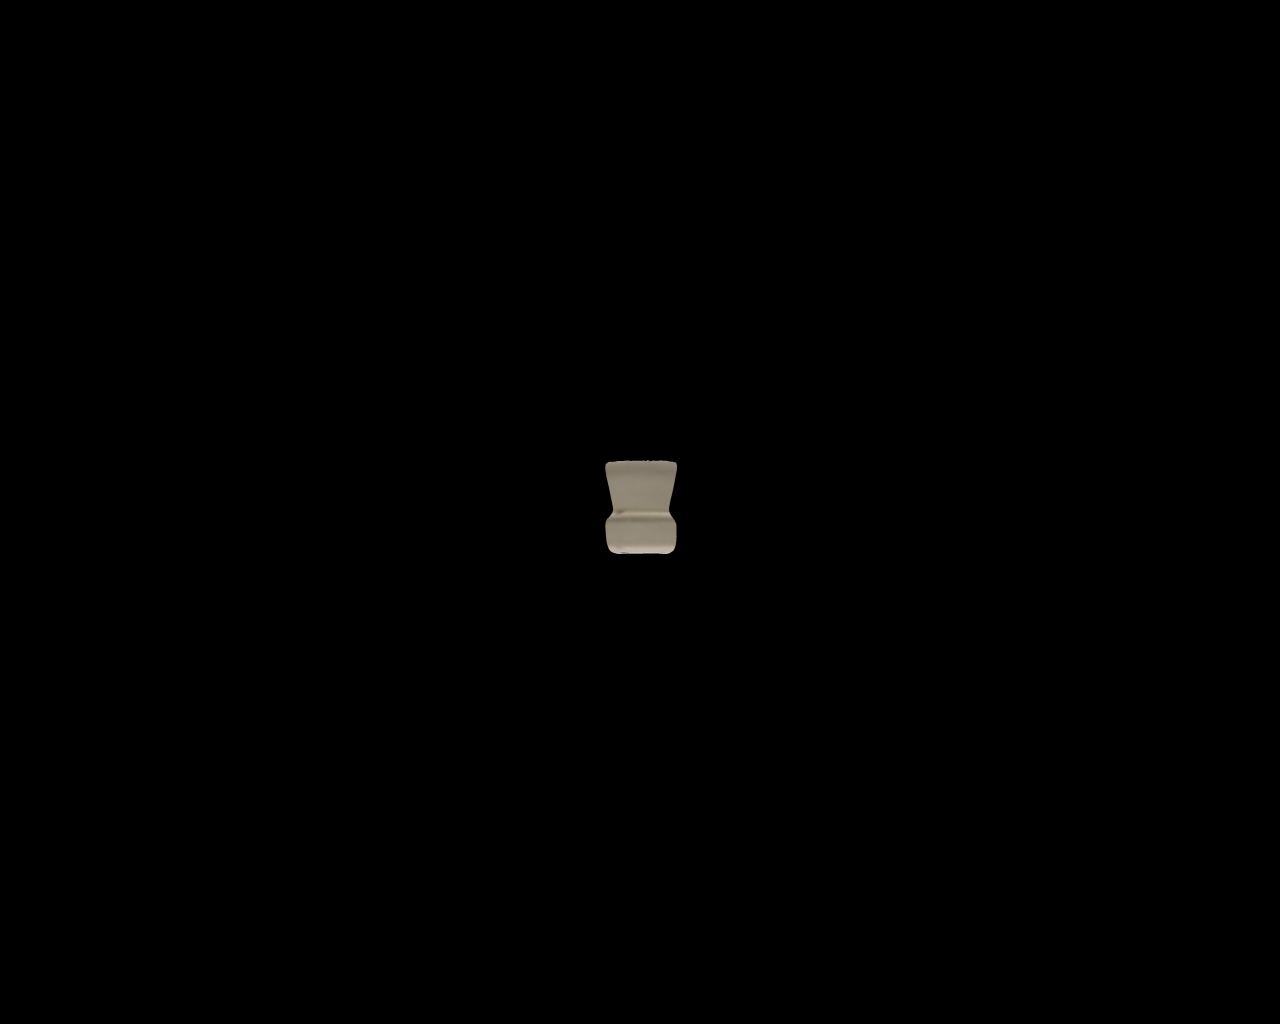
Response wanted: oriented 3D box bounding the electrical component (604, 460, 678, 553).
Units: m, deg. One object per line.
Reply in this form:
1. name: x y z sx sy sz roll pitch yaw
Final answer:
1. electrical component: 0.001 -0.003 0.650 0.045 0.055 0.045 0 -2 0
